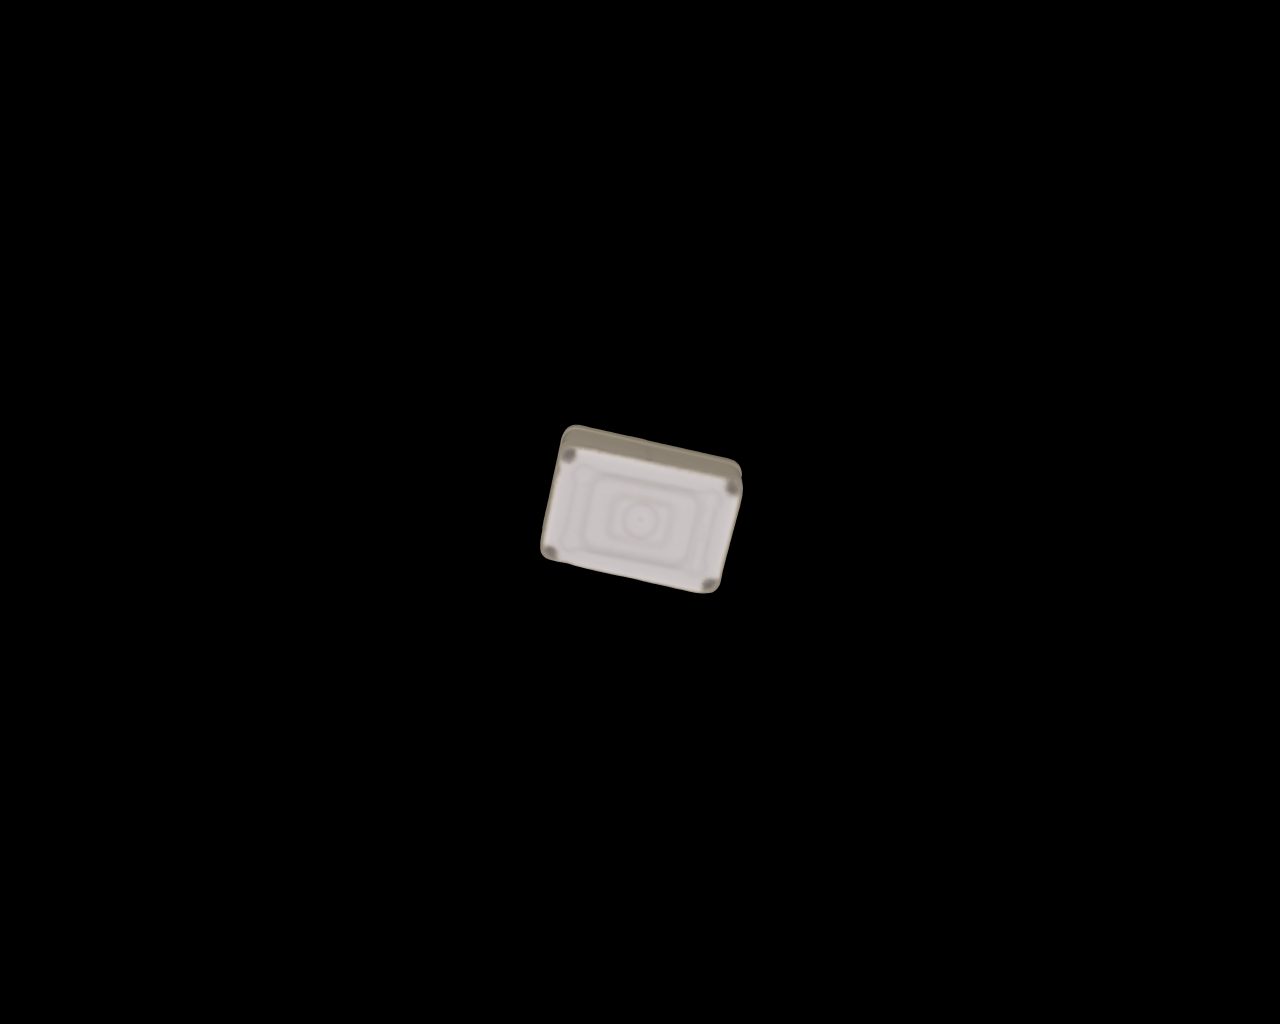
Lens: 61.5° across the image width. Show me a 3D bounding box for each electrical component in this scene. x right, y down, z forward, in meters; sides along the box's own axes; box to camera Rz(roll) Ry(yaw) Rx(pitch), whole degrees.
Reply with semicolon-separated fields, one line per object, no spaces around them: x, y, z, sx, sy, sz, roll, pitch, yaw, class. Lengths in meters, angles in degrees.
0.001;-0.003;0.650;0.113;0.078;0.057;13;16;-4;electrical component
